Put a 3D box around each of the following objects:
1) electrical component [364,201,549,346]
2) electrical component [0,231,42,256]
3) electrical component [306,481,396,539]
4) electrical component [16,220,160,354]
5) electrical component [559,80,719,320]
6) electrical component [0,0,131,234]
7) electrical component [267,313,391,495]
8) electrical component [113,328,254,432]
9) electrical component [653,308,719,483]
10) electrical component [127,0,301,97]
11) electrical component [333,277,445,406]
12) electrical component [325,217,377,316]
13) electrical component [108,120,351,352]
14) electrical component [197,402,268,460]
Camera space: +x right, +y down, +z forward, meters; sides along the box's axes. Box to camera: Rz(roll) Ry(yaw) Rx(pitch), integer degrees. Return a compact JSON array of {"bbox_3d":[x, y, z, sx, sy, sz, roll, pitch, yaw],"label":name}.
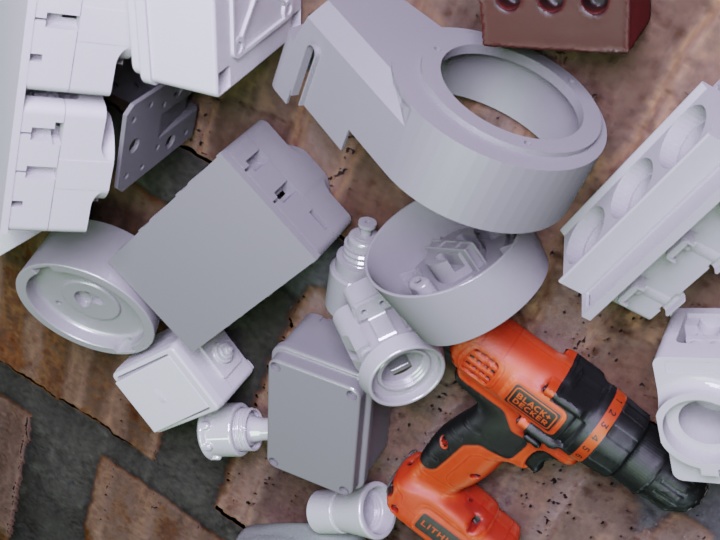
[{"bbox_3d":[0.059,-0.004,0.635,0.099,0.099,0.064,-19,116,38],"label":"electrical component"},{"bbox_3d":[-0.247,-0.043,0.785,0.099,0.099,0.064,-5,112,33],"label":"electrical component"},{"bbox_3d":[-0.010,0.189,0.845,0.065,0.044,0.044,-12,114,40],"label":"electrical component"},{"bbox_3d":[-0.194,0.007,0.805,0.108,0.060,0.108,13,144,9],"label":"electrical component"},{"bbox_3d":[0.167,-0.031,0.569,0.063,0.078,0.121,26,134,-13],"label":"electrical component"},{"bbox_3d":[-0.181,-0.126,0.644,0.105,0.060,0.186,61,141,45],"label":"electrical component"},{"bbox_3d":[-0.022,0.098,0.777,0.078,0.057,0.113,18,128,18],"label":"electrical component"},{"bbox_3d":[-0.134,0.079,0.826,0.096,0.061,0.061,-25,107,39],"label":"electrical component"},{"bbox_3d":[0.249,0.075,0.601,0.150,0.061,0.089,-1,120,31],"label":"electrical component"},{"bbox_3d":[-0.077,-0.167,0.592,0.056,0.108,0.108,16,128,17],"label":"electrical component"},{"bbox_3d":[0.020,0.049,0.689,0.058,0.057,0.078,-26,135,-3],"label":"electrical component"},{"bbox_3d":[0.000,0.000,0.708,0.040,0.040,0.078,22,130,16],"label":"electrical component"},{"bbox_3d":[-0.088,-0.022,0.730,0.089,0.061,0.150,48,131,-7],"label":"electrical component"},{"bbox_3d":[-0.094,0.126,0.848,0.062,0.048,0.048,-4,119,21],"label":"electrical component"}]
